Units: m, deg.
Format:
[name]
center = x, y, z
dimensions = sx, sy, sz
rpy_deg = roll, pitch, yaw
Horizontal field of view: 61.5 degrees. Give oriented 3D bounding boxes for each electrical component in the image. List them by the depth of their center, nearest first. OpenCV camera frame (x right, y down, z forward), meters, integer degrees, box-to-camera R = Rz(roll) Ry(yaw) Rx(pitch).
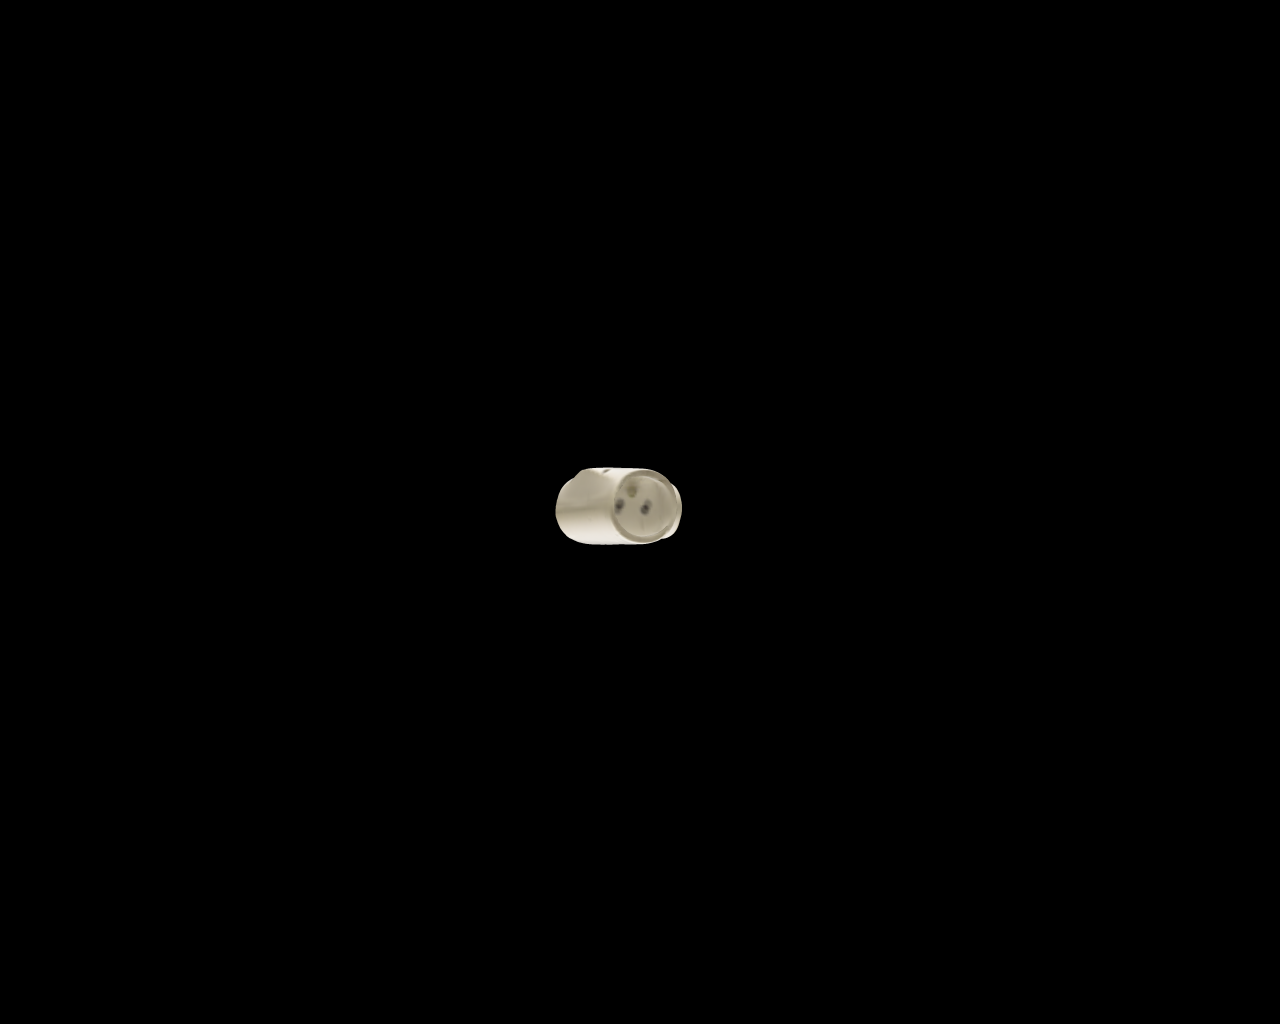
[electrical component]
center = 0.001, -0.003, 0.650
dimensions = 0.079, 0.043, 0.077
rpy_deg = 1, -2, -28
